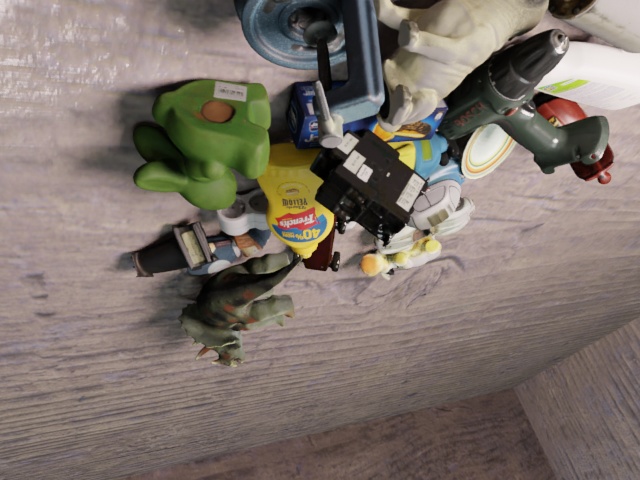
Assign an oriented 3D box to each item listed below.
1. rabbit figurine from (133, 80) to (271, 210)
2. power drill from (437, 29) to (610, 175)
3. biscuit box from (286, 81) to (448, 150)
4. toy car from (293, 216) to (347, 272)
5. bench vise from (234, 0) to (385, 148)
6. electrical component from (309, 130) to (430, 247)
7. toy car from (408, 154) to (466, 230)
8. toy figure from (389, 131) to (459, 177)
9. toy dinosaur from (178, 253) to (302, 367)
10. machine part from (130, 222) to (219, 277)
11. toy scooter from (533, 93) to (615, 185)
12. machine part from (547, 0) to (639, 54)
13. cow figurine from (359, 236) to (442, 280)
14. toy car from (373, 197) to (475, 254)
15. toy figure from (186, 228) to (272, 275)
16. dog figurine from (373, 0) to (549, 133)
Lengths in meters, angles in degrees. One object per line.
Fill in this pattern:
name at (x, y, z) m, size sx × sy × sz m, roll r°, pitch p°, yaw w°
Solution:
rabbit figurine at (-0.140, -0.092, 0.642) m, size 0.159 × 0.121 × 0.170 m, roll -2°, pitch 145°, yaw -17°
power drill at (0.276, -0.164, 0.695) m, size 0.207 × 0.086 × 0.232 m, roll 17°, pitch 165°, yaw -25°
biscuit box at (0.060, -0.164, 0.698) m, size 0.203 × 0.059 × 0.062 m, roll -8°, pitch 150°, yaw -19°
toy car at (-0.002, -0.003, 0.939) m, size 0.089 × 0.053 × 0.202 m, roll 6°, pitch 150°, yaw 1°
bench vise at (0.024, -0.194, 0.463) m, size 0.224 × 0.240 × 0.128 m, roll -10°, pitch 157°, yaw 17°
electrical component at (0.057, -0.072, 0.656) m, size 0.058 × 0.134 × 0.115 m, roll -53°, pitch 179°, yaw 43°
toy car at (0.172, -0.070, 0.885) m, size 0.162 × 0.103 × 0.109 m, roll -24°, pitch 152°, yaw 13°
toy figure at (0.109, -0.125, 0.777) m, size 0.180 × 0.089 × 0.082 m, roll -16°, pitch 143°, yaw -24°
toy dinosaur at (-0.152, 0.110, 0.948) m, size 0.192 × 0.131 × 0.404 m, roll -14°, pitch 157°, yaw -18°
machine part at (-0.232, 0.022, 0.844) m, size 0.139 × 0.084 × 0.039 m, roll -21°, pitch -164°, yaw 19°
toy scooter at (0.401, -0.152, 0.843) m, size 0.183 × 0.135 × 0.075 m, roll 14°, pitch 139°, yaw -43°
machine part at (0.354, -0.284, 0.650) m, size 0.243 × 0.079 × 0.079 m, roll 3°, pitch 144°, yaw -33°
cow figurine at (0.165, 0.032, 1.096) m, size 0.167 × 0.068 × 0.098 m, roll -22°, pitch 157°, yaw 7°
toy car at (0.198, -0.029, 1.016) m, size 0.202 × 0.056 × 0.073 m, roll -18°, pitch 151°, yaw -1°
toy figure at (-0.147, 0.012, 0.888) m, size 0.154 × 0.057 × 0.064 m, roll -20°, pitch -171°, yaw -1°
dog figurine at (0.157, -0.210, 0.615) m, size 0.191 × 0.121 × 0.172 m, roll -12°, pitch 151°, yaw -15°
